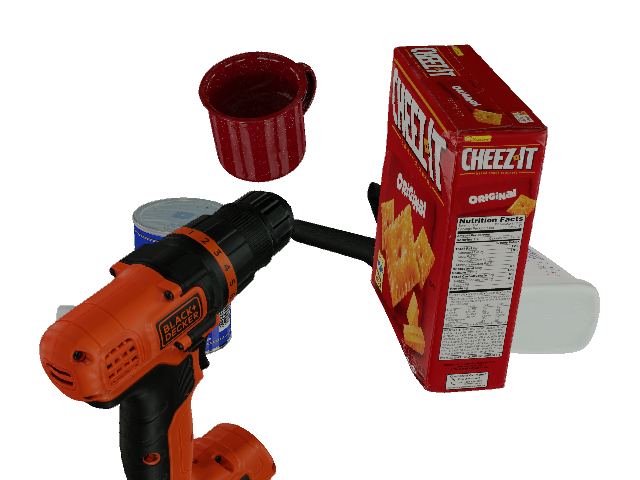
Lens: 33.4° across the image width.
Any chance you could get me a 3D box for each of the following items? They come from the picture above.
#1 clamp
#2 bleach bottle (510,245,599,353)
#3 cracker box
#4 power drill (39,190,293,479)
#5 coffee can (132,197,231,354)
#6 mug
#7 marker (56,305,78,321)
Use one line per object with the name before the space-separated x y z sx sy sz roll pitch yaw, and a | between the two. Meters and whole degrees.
clamp | 0.074 0.013 1.243 0.164 0.036 0.210 -21 51 -38
bleach bottle | 0.160 0.022 1.009 0.102 0.068 0.251 1 21 -15
cracker box | 0.094 -0.019 0.802 0.072 0.214 0.164 -4 30 -12
power drill | -0.073 0.080 0.632 0.057 0.188 0.184 18 40 34
coffee can | -0.144 0.037 1.121 0.103 0.140 0.103 2 21 -1
mug | -0.048 -0.113 0.948 0.093 0.081 0.117 32 58 28
marker | -0.144 0.061 0.832 0.121 0.020 0.020 0 0 4
